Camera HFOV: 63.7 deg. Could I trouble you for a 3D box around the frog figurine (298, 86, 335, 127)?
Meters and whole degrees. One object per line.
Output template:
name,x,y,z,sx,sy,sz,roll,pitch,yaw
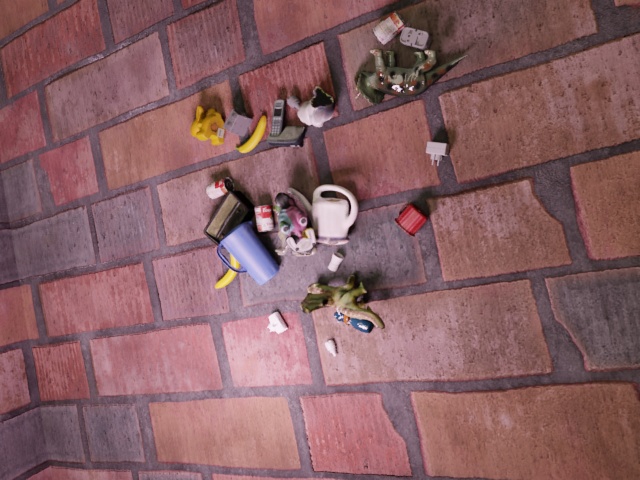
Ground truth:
frog figurine,-0.016,-0.478,1.928,0.156,0.123,0.140,128,138,-55

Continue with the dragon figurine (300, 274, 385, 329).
dragon figurine,0.055,0.230,1.809,0.243,0.415,0.120,-11,108,-10

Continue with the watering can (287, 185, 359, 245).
watering can,0.006,-0.097,1.930,0.348,0.104,0.223,7,100,42
